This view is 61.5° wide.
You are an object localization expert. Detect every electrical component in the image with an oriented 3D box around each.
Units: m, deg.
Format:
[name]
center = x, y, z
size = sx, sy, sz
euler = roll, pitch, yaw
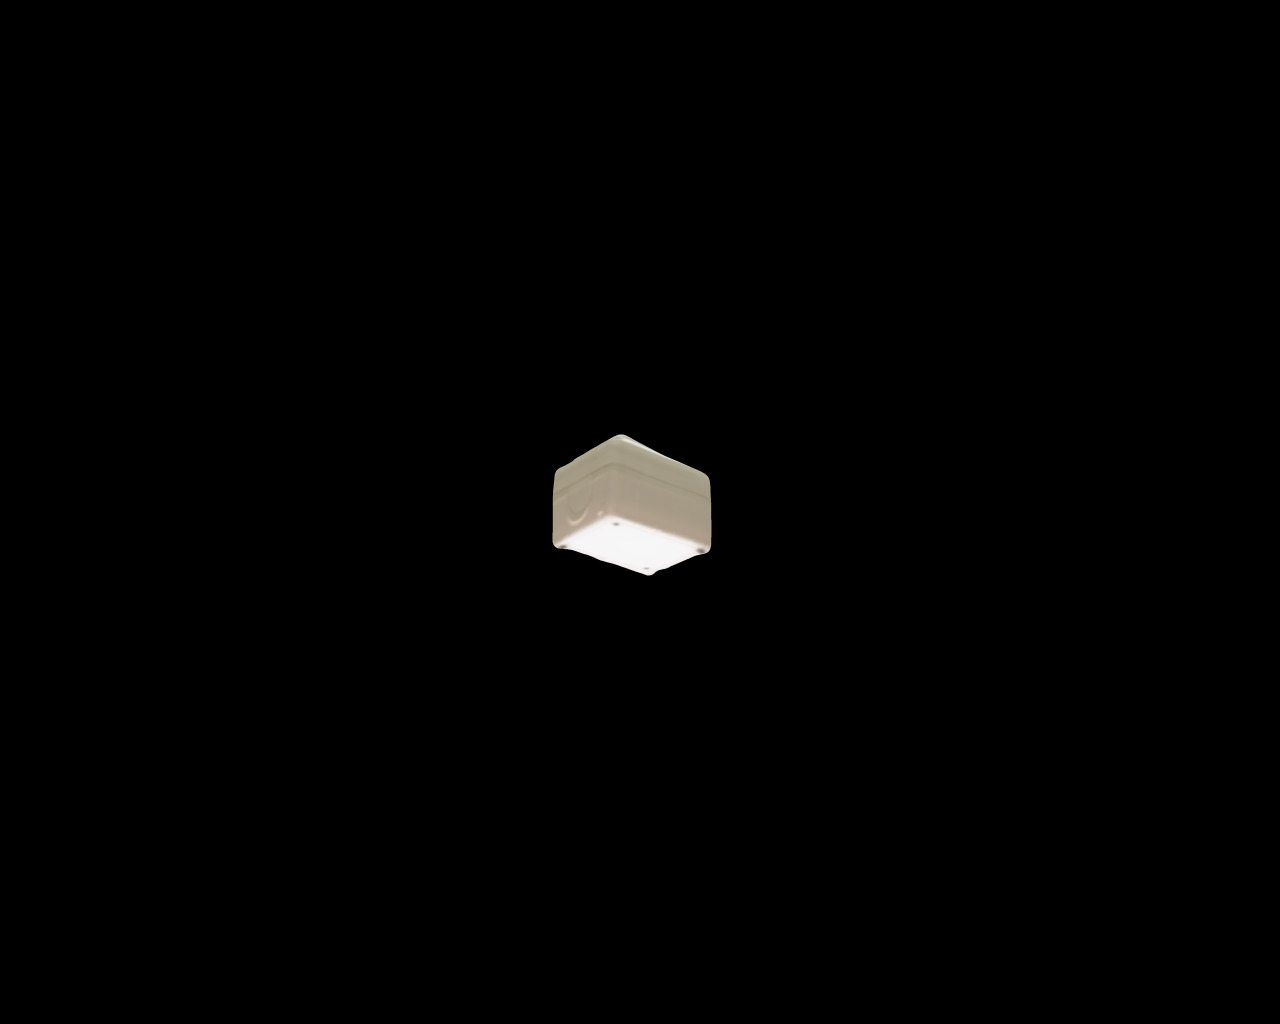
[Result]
[electrical component]
center = 0.001, -0.003, 0.650
size = 0.096, 0.061, 0.061
euler = 20, -32, -36
